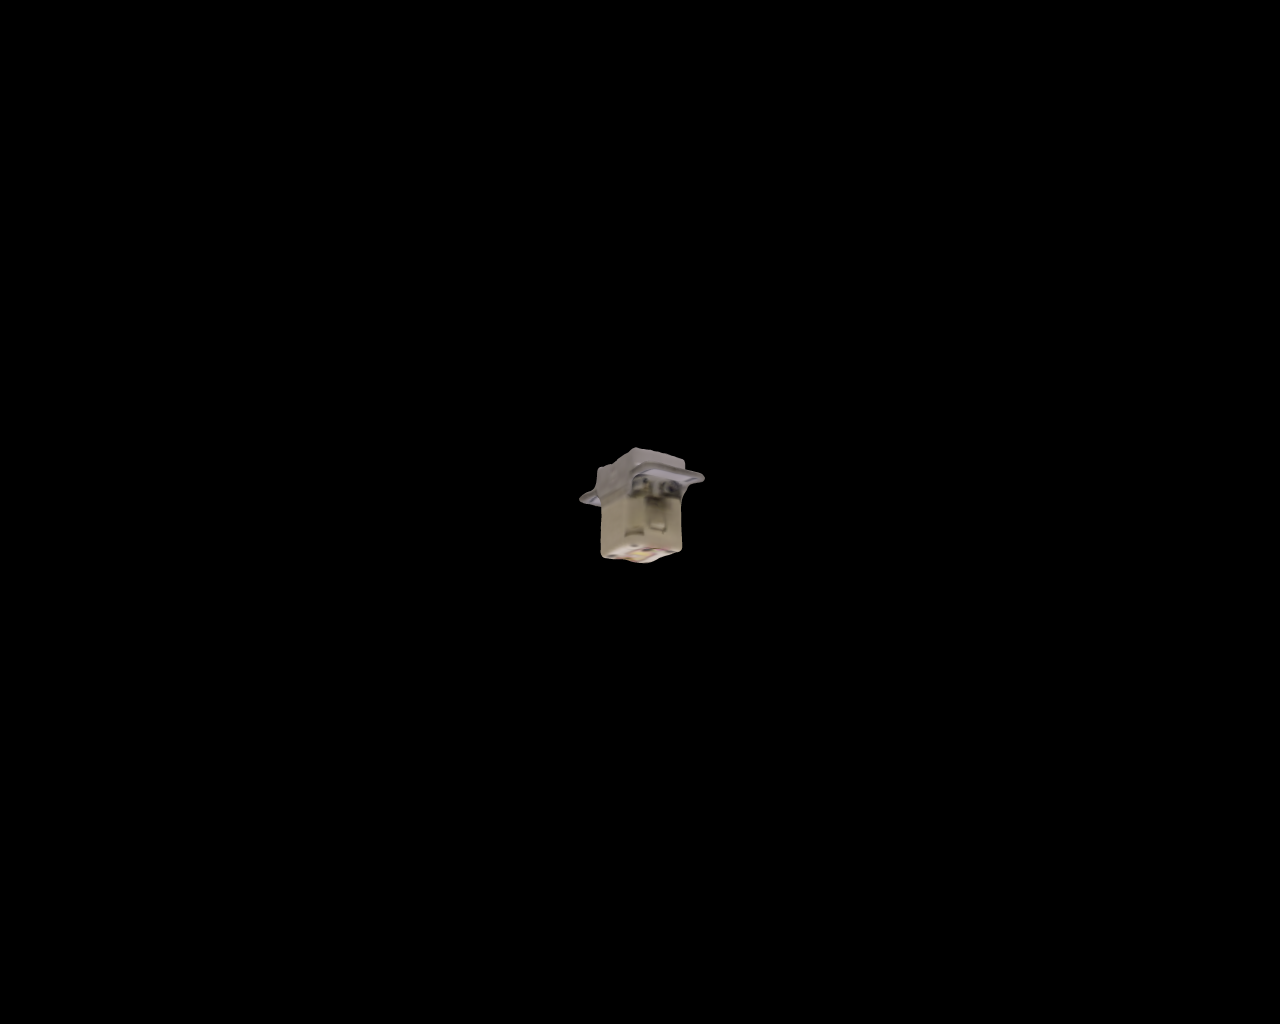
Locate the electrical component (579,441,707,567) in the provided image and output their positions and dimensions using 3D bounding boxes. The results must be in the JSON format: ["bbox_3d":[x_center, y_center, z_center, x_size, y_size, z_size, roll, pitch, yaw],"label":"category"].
[{"bbox_3d":[0.001,-0.003,0.650,0.042,0.064,0.081,11,-21,-30],"label":"electrical component"}]
